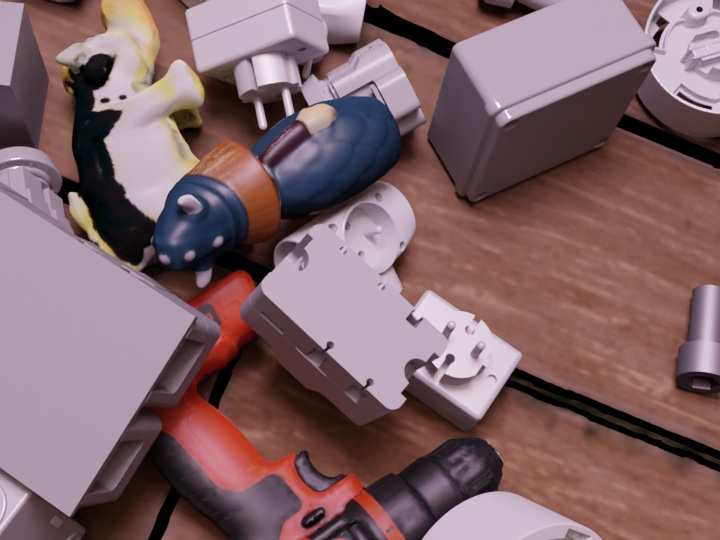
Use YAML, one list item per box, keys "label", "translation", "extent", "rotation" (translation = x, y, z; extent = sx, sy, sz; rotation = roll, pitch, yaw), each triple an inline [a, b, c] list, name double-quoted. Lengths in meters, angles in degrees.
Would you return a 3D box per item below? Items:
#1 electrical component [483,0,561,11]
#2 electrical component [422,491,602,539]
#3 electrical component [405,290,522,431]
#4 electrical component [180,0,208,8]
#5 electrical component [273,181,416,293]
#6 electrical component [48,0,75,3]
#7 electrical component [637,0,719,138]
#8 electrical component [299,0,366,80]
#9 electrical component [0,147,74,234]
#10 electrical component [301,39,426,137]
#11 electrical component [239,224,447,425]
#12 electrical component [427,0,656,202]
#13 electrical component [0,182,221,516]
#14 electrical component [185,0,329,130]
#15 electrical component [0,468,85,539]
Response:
- label: "electrical component"
  translation: [0.109, -0.192, 0.704]
  extent: [0.055, 0.045, 0.045]
  rotation: [13, 70, -1]
- label: "electrical component"
  translation: [0.069, 0.165, 0.547]
  extent: [0.108, 0.060, 0.108]
  rotation: [-11, 110, -31]
- label: "electrical component"
  translation: [0.052, 0.046, 0.596]
  extent: [0.066, 0.076, 0.047]
  rotation: [35, 71, 6]
- label: "electrical component"
  translation: [-0.107, -0.217, 0.686]
  extent: [0.077, 0.047, 0.065]
  rotation: [43, 71, 7]
- label: "electrical component"
  translation: [0.000, 0.000, 0.620]
  extent: [0.077, 0.044, 0.079]
  rotation: [-37, 107, -38]
- label: "electrical component"
  translation: [-0.191, -0.200, 0.669]
  extent: [0.055, 0.055, 0.047]
  rotation: [14, 73, -1]
- label: "electrical component"
  translation: [0.227, -0.137, 0.687]
  extent: [0.099, 0.064, 0.099]
  rotation: [2, 70, -6]
- label: "electrical component"
  translation: [-0.037, -0.155, 0.675]
  extent: [0.077, 0.044, 0.079]
  rotation: [10, 70, -3]
- label: "electrical component"
  translation: [-0.192, -0.036, 0.610]
  extent: [0.048, 0.066, 0.055]
  rotation: [-23, 60, 9]
- label: "electrical component"
  translation: [0.001, -0.100, 0.648]
  extent: [0.057, 0.078, 0.058]
  rotation: [-28, 108, 2]
- label: "electrical component"
  translation: [-0.011, 0.030, 0.546]
  extent: [0.089, 0.056, 0.050]
  rotation: [43, 64, -2]
- label: "electrical component"
  translation: [0.104, -0.103, 0.638]
  extent: [0.109, 0.108, 0.056]
  rotation: [-24, 72, -14]
- label: "electrical component"
  translation: [-0.175, 0.022, 0.530]
  extent: [0.186, 0.060, 0.105]
  rotation: [31, 87, 11]
- label: "electrical component"
  translation: [-0.056, -0.121, 0.625]
  extent: [0.066, 0.047, 0.076]
  rotation: [-15, 83, 23]
- label: "electrical component"
  translation: [-0.189, 0.141, 0.526]
  extent: [0.048, 0.099, 0.099]
  rotation: [29, 70, 18]
